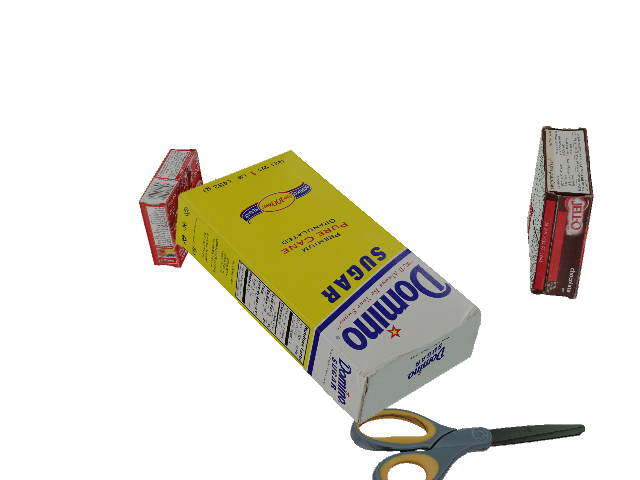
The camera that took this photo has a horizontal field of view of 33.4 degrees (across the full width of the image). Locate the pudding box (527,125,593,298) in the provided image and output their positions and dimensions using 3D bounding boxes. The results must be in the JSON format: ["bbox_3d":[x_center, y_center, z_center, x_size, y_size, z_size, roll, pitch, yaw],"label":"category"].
[{"bbox_3d":[0.182,-0.024,0.813,0.039,0.090,0.113,5,32,5],"label":"pudding box"}]

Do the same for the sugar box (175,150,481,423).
[{"bbox_3d":[0.001,0.020,0.632,0.093,0.048,0.176,-26,50,-33],"label":"sugar box"}]

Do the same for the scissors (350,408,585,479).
[{"bbox_3d":[0.124,0.178,0.879,0.201,0.016,0.096,7,42,-1],"label":"scissors"}]

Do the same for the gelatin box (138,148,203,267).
[{"bbox_3d":[-0.133,-0.031,0.983,0.030,0.073,0.089,4,39,13],"label":"gelatin box"}]
